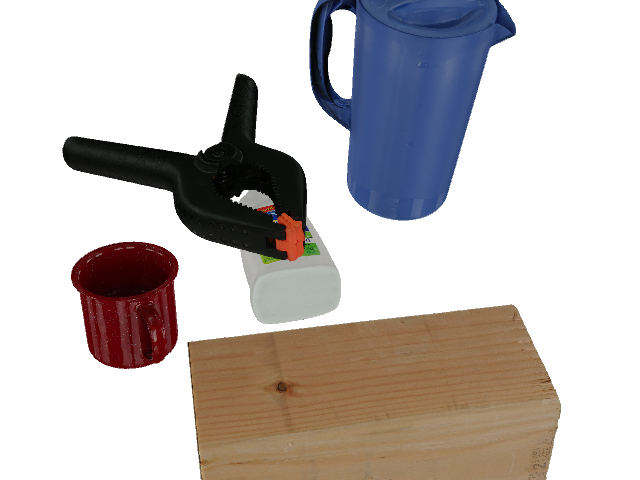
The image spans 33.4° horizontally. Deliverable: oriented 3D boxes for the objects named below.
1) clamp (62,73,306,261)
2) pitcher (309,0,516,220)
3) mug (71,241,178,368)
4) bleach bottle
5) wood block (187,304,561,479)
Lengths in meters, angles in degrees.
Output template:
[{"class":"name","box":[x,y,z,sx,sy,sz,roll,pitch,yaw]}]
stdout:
[{"class":"clamp","box":[-0.067,-0.055,0.773,0.164,0.036,0.210,-31,46,-28]},{"class":"pitcher","box":[0.079,-0.142,1.048,0.144,0.243,0.149,-23,51,-27]},{"class":"mug","box":[-0.163,0.065,0.939,0.093,0.081,0.117,-19,37,-28]},{"class":"bleach bottle","box":[-0.055,0.002,1.236,0.102,0.068,0.251,-8,29,-13]},{"class":"wood block","box":[0.028,0.109,0.649,0.206,0.090,0.091,-6,39,-7]}]
